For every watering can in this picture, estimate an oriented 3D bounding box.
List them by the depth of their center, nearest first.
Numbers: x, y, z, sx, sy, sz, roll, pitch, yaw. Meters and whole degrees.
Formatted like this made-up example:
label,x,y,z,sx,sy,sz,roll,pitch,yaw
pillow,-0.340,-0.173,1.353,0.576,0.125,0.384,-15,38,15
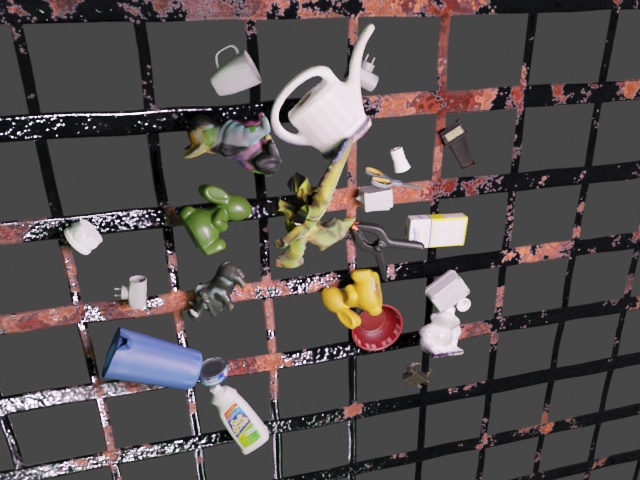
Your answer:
label,x,y,z,sx,sy,sz,roll,pitch,yaw
watering can,0.044,-0.339,1.258,0.344,0.106,0.221,-36,116,19

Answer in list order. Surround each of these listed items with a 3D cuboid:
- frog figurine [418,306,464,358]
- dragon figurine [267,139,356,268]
label,x,y,z,sx,sy,sz,roll,pitch,yaw
frog figurine,0.376,0.283,1.618,0.137,0.121,0.161,-4,76,-3
dragon figurine,0.004,-0.069,1.363,0.407,0.124,0.240,-46,145,14
